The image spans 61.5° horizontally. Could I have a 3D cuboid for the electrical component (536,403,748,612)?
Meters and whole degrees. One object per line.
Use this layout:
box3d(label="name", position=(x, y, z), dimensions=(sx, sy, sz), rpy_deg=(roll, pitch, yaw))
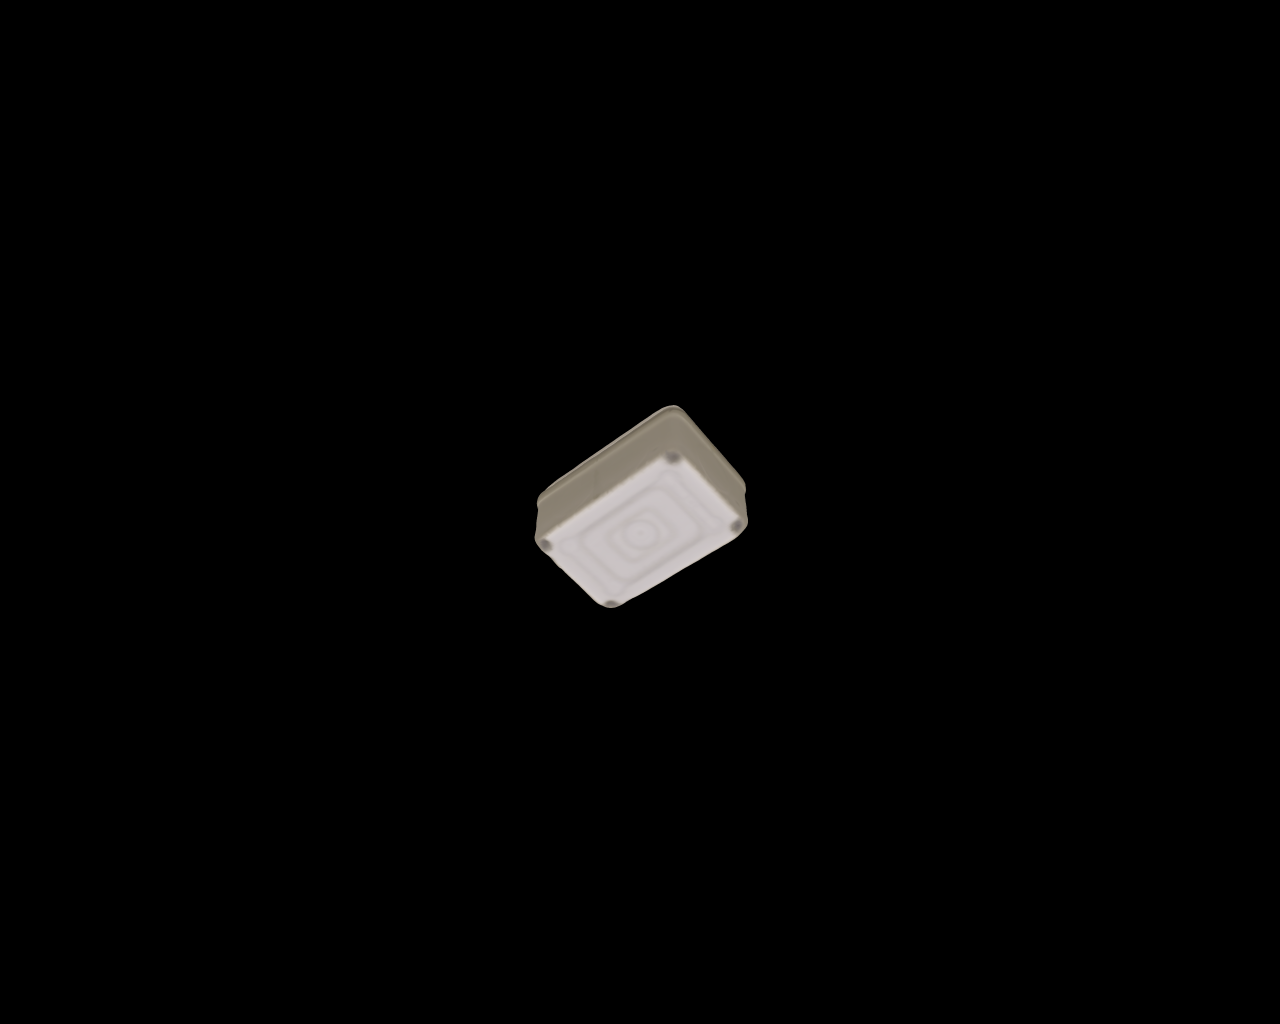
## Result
box3d(label="electrical component", position=(0.001, -0.003, 0.650), dimensions=(0.113, 0.078, 0.057), rpy_deg=(-33, 29, 21))
